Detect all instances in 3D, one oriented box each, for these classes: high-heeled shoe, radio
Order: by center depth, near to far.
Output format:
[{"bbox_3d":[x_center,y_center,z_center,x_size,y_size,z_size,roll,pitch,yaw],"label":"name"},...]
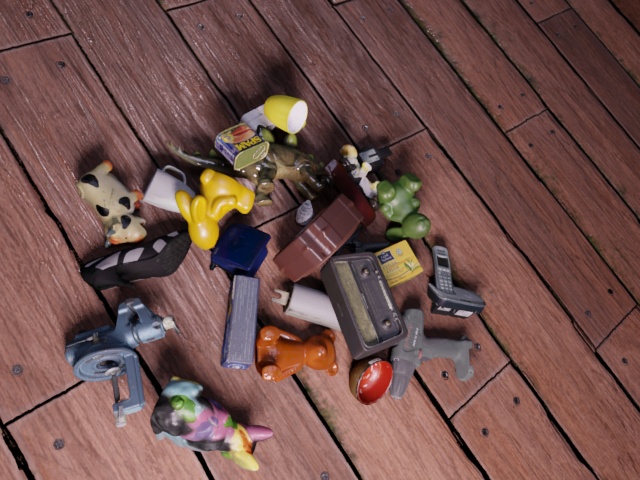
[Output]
[{"bbox_3d":[-0.403,0.034,1.198,0.145,0.086,0.249,16,36,22],"label":"high-heeled shoe"},{"bbox_3d":[0.100,0.144,1.231,0.131,0.073,0.229,-9,68,-29],"label":"radio"}]

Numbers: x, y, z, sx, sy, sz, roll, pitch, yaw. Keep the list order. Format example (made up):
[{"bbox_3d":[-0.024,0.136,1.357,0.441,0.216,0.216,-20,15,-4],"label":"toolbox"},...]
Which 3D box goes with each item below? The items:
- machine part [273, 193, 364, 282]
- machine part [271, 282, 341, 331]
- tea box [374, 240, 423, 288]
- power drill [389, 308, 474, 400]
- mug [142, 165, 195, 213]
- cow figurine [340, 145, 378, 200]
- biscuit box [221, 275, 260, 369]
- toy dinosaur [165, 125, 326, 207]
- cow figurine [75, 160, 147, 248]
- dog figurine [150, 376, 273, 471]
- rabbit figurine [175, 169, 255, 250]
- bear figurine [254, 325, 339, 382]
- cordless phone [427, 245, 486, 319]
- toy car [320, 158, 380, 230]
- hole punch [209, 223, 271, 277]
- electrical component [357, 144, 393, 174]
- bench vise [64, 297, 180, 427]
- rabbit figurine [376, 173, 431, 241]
[{"bbox_3d":[-0.003,-0.004,1.263,0.087,0.201,0.201,46,48,-2],"label":"machine part"},{"bbox_3d":[0.003,0.160,1.272,0.243,0.079,0.079,18,62,-11],"label":"machine part"},{"bbox_3d":[0.167,0.078,1.377,0.170,0.068,0.098,-24,78,-27],"label":"tea box"},{"bbox_3d":[0.270,0.292,1.321,0.207,0.086,0.232,11,61,-8],"label":"power drill"},{"bbox_3d":[-0.349,-0.116,1.268,0.107,0.081,0.109,29,53,-21],"label":"mug"},{"bbox_3d":[0.090,-0.166,1.431,0.098,0.068,0.167,-47,115,-23],"label":"cow figurine"},{"bbox_3d":[-0.178,0.184,1.203,0.063,0.059,0.202,11,63,-17],"label":"biscuit box"},{"bbox_3d":[-0.145,-0.189,1.365,0.471,0.105,0.198,-1,60,-31],"label":"toy dinosaur"},{"bbox_3d":[-0.462,-0.070,1.196,0.195,0.085,0.127,46,54,1],"label":"cow figurine"},{"bbox_3d":[-0.205,0.365,1.050,0.219,0.191,0.108,19,54,6],"label":"dog figurine"},{"bbox_3d":[-0.249,-0.065,1.233,0.122,0.162,0.173,15,79,33],"label":"rabbit figurine"},{"bbox_3d":[-0.043,0.251,1.188,0.196,0.132,0.120,3,75,-13],"label":"bear figurine"},{"bbox_3d":[0.356,0.107,1.430,0.146,0.088,0.184,11,59,-16],"label":"cordless phone"},{"bbox_3d":[0.075,-0.119,1.372,0.089,0.053,0.202,-45,113,-16],"label":"toy car"},{"bbox_3d":[-0.185,0.022,1.259,0.116,0.092,0.142,29,64,-2],"label":"hole punch"},{"bbox_3d":[0.144,-0.230,1.519,0.119,0.047,0.075,-26,78,-29],"label":"electrical component"},{"bbox_3d":[-0.380,0.241,1.054,0.224,0.128,0.241,-11,54,-17],"label":"bench vise"},{"bbox_3d":[0.219,-0.063,1.412,0.121,0.159,0.170,-14,54,-24],"label":"rabbit figurine"}]
